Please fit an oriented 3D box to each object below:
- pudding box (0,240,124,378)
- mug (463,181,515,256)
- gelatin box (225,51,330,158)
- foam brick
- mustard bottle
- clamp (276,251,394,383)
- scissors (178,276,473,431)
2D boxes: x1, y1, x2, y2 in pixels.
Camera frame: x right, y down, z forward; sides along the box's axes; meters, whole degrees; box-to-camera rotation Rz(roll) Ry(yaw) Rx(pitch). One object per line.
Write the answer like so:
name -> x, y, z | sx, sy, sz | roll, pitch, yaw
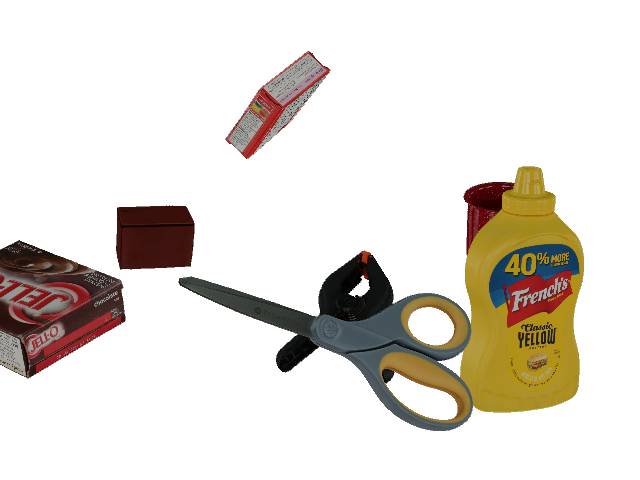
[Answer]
pudding box -> -0.206, 0.045, 0.740 | 0.114, 0.039, 0.089 | 16, 30, 33
mug -> 0.220, -0.018, 1.251 | 0.093, 0.081, 0.117 | 20, 33, 38
gelatin box -> -0.039, -0.123, 0.957 | 0.073, 0.030, 0.089 | -48, 0, 44
foam brick -> -0.177, -0.004, 1.140 | 0.078, 0.051, 0.053 | -2, 24, -15
mustard bottle -> 0.161, 0.037, 0.844 | 0.096, 0.192, 0.058 | -5, 15, -16
clamp -> 0.039, 0.081, 1.104 | 0.120, 0.171, 0.039 | 16, -40, 18
scissors -> 0.017, 0.045, 0.666 | 0.201, 0.096, 0.016 | 35, -31, -10
